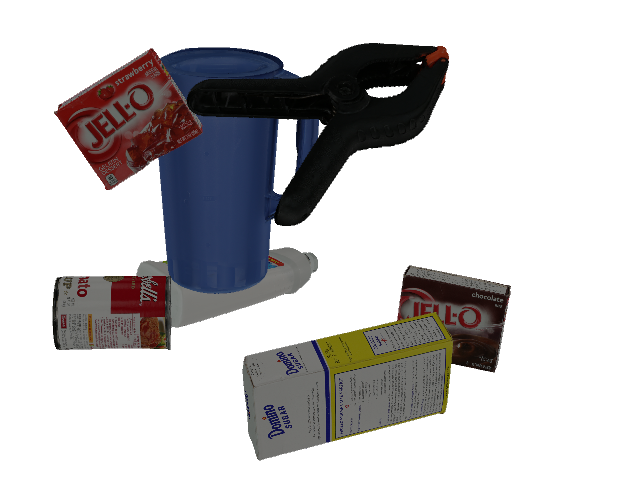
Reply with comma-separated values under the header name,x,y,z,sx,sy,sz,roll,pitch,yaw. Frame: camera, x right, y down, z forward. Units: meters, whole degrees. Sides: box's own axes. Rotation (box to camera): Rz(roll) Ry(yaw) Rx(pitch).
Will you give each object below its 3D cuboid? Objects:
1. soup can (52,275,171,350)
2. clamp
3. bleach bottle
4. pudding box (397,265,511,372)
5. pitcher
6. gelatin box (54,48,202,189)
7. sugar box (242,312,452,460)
name,x,y,z,sx,sy,sz,roll,pitch,yaw
soup can,-0.187,0.066,0.967,0.102,0.068,0.068,0,0,-6
clamp,0.014,-0.074,0.671,0.171,0.120,0.039,-19,-26,-15
bleach bottle,-0.109,0.048,1.390,0.250,0.068,0.103,-13,29,-42
pudding box,0.138,0.082,1.127,0.113,0.090,0.039,10,22,10
pitcher,-0.096,-0.071,1.103,0.144,0.243,0.149,-11,26,-28
gelatin box,-0.146,-0.093,0.817,0.089,0.073,0.030,-30,18,4
sugar box,0.023,0.124,0.917,0.176,0.093,0.048,-10,38,-12
